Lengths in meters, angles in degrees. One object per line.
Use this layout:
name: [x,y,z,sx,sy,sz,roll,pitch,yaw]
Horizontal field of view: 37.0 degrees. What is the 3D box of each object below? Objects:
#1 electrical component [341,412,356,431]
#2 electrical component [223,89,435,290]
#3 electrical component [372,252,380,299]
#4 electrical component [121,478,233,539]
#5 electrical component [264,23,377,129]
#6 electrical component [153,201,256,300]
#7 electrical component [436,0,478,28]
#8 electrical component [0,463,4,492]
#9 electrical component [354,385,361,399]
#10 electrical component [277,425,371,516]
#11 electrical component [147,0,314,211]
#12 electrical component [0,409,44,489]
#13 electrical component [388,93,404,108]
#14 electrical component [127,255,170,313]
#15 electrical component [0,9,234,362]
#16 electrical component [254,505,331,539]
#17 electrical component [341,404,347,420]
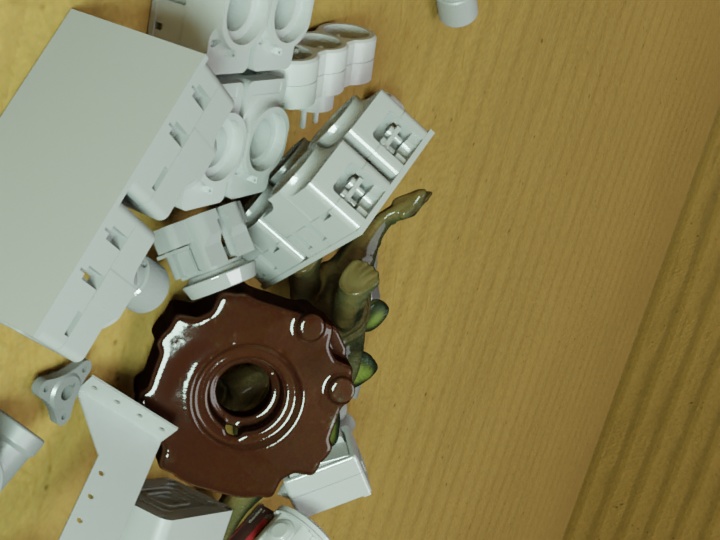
electrical component: [-0.033,0.186,1.197,0.065,0.044,0.044,-52,152,-40]
electrical component: [-0.035,-0.062,0.845,0.105,0.060,0.186,-55,-166,-27]
electrical component: [0.000,0.000,1.108,0.044,0.044,0.065,-36,136,-49]
electrical component: [-0.169,0.217,0.900,0.113,0.078,0.057,17,92,-66]
electrical component: [-0.039,-0.153,0.884,0.138,0.052,0.073,-34,139,-51]
electrical component: [-0.111,-0.013,0.796,0.078,0.058,0.057,-26,96,-48]
electrical component: [0.094,-0.276,1.066,0.040,0.040,0.078,-57,153,-23]
electrical component: [-0.260,0.127,0.664,0.058,0.057,0.078,-42,145,-44]
electrical component: [-0.021,0.105,1.137,0.055,0.055,0.047,25,84,-66]
electrical component: [-0.045,0.211,1.127,0.061,0.096,0.061,-109,179,-63]
electrical component: [-0.096,-0.143,0.765,0.105,0.060,0.186,-22,130,-58]
electrical component: [-0.242,0.122,0.720,0.046,0.040,0.040,-54,153,-16]
electrical component: [0.028,-0.151,1.044,0.061,0.035,0.035,15,97,-68]
electrical component: [-0.168,0.003,0.767,0.040,0.040,0.078,-63,155,-9]
electrical component: [-0.168,-0.051,0.643,0.186,0.105,0.060,-61,155,-13]
electrical component: [-0.065,0.280,1.082,0.051,0.080,0.080,-45,148,-27]
electrical component: [-0.037,0.149,1.159,0.040,0.040,0.046,-68,161,1]
